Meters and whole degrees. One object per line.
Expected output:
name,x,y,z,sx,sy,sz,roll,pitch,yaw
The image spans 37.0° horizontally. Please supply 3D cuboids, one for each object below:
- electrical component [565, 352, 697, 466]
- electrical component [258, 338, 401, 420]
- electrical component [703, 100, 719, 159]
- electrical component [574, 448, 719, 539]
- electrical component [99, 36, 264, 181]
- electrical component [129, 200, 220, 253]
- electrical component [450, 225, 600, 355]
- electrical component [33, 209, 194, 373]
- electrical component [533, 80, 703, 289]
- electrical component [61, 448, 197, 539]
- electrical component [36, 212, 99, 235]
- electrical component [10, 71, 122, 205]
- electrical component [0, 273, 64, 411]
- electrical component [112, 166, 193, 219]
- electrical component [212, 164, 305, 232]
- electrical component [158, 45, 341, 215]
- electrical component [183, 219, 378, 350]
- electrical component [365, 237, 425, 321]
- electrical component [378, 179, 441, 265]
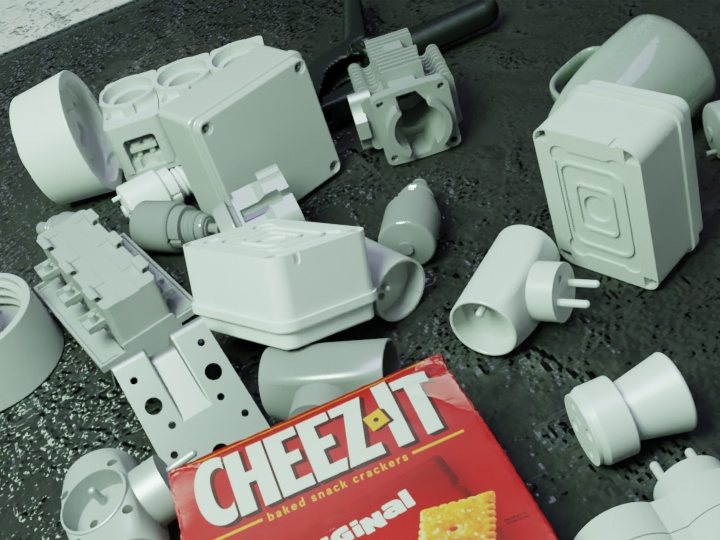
electrical component,0.142,0.074,0.567,0.055,0.045,0.045,-22,37,-4
electrical component,-0.020,0.077,0.631,0.077,0.044,0.079,-5,39,17
electrical component,0.273,-0.103,0.738,0.078,0.040,0.040,-16,37,2
electrical component,0.163,0.112,0.504,0.138,0.052,0.073,-20,37,-3
electrical component,-0.147,-0.148,0.951,0.150,0.061,0.089,-18,37,1
electrical component,-0.139,-0.033,0.821,0.078,0.040,0.040,3,42,25
electrical component,0.106,0.012,0.656,0.079,0.043,0.077,3,40,33
electrical component,-0.178,0.010,0.760,0.079,0.063,0.121,-34,43,-19
electrical component,0.162,-0.054,0.663,0.078,0.113,0.057,22,56,41
electrical component,-0.122,0.130,0.602,0.079,0.044,0.077,-35,39,-3
electrical component,-0.236,-0.030,0.864,0.061,0.035,0.035,8,45,34
electrical component,-0.255,-0.107,0.912,0.060,0.108,0.108,-20,37,7
electrical component,-0.273,0.047,0.760,0.108,0.060,0.108,-11,38,9
electrical component,-0.159,-0.063,0.868,0.078,0.040,0.040,-30,39,-15
electrical component,-0.070,-0.031,0.775,0.057,0.058,0.078,-26,61,-4
electrical component,-0.082,-0.099,0.825,0.109,0.108,0.056,-38,39,-24
electrical component,-0.052,0.007,0.684,0.078,0.057,0.113,-19,17,-36
electrical component,0.000,0.000,0.720,0.043,0.043,0.081,-39,42,-24
electrical component,0.037,-0.037,0.753,0.040,0.040,0.078,-5,39,17
